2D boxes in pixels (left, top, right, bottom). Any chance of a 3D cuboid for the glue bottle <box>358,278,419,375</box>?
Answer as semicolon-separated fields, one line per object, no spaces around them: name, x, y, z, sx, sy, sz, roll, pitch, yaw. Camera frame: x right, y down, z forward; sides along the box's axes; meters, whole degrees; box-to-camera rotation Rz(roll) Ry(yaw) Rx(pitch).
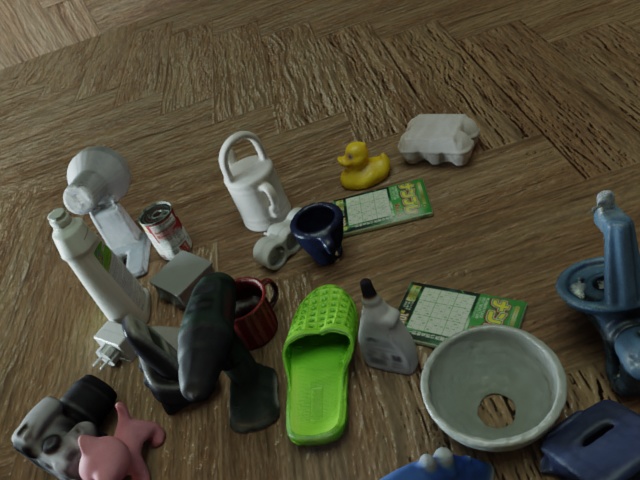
glue bottle;0.080;0.112;0.758;0.077;0.173;0.037;7;47;30

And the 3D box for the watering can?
watering can;-0.137;-0.120;1.096;0.172;0.194;0.101;12;50;33

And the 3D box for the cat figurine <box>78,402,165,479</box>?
cat figurine;-0.273;0.280;0.762;0.067;0.118;0.128;-10;41;13

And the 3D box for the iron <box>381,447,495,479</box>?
iron;0.077;0.284;0.590;0.259;0.142;0.118;-34;41;-15

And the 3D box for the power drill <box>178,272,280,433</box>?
power drill;-0.122;0.161;0.761;0.075;0.209;0.229;-17;40;4

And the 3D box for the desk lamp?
desk lamp;-0.421;-0.056;1.129;0.118;0.214;0.203;-19;40;2

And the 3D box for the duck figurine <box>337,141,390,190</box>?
duck figurine;0.083;-0.155;1.127;0.104;0.086;0.077;-18;40;4

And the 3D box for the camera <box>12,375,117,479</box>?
camera;-0.353;0.265;0.827;0.142;0.101;0.137;8;47;30

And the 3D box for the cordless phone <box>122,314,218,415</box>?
cordless phone;-0.234;0.152;0.838;0.094;0.185;0.147;-32;41;-13

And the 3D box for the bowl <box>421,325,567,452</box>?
bowl;0.210;0.189;0.693;0.167;0.075;0.167;-12;41;11

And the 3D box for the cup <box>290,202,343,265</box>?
cup;0.009;0.003;0.972;0.092;0.095;0.117;-25;40;-5

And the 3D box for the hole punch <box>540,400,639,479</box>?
hole punch;0.297;0.223;0.605;0.109;0.091;0.100;-30;41;-11

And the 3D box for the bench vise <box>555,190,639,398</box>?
bench vise;0.361;0.060;0.660;0.121;0.220;0.207;-26;40;-6

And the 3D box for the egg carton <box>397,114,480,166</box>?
egg carton;0.233;-0.197;1.123;0.149;0.069;0.107;6;46;28
